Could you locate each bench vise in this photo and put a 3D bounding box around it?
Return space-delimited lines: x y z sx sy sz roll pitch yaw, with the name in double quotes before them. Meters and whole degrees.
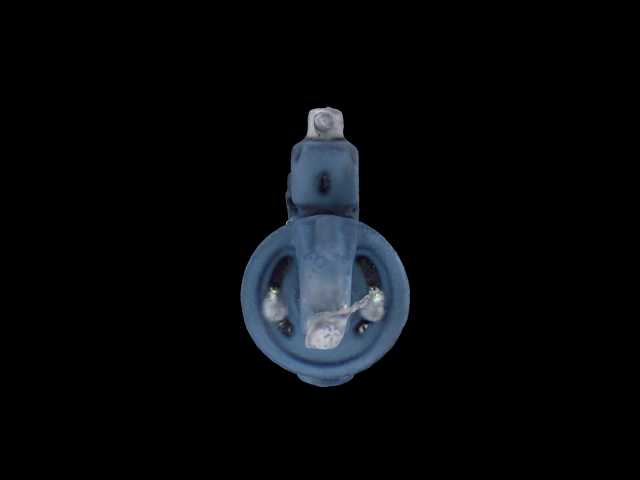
"bench vise" -0.008 0.005 0.400 0.121 0.220 0.207 -18 83 -2
